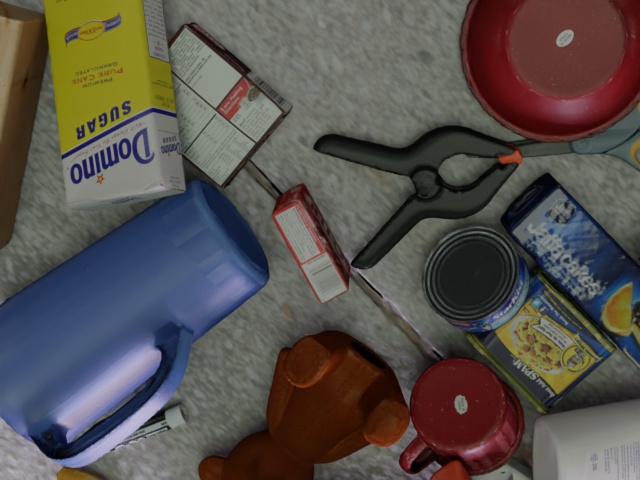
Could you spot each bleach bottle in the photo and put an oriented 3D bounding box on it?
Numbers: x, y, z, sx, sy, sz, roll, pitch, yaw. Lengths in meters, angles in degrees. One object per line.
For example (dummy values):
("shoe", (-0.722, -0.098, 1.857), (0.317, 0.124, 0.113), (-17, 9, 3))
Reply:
("bleach bottle", (0.310, 0.178, 0.909), (0.250, 0.068, 0.102), (-8, 113, -9))

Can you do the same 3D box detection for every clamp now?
("clamp", (0.080, -0.057, 0.894), (0.171, 0.039, 0.120), (-25, 106, 12))

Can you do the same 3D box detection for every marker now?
("marker", (-0.179, 0.181, 0.984), (0.121, 0.020, 0.020), (-22, 102, 9))

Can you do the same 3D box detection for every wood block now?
("wood block", (-0.294, -0.094, 0.885), (0.090, 0.091, 0.206), (16, 105, -1))

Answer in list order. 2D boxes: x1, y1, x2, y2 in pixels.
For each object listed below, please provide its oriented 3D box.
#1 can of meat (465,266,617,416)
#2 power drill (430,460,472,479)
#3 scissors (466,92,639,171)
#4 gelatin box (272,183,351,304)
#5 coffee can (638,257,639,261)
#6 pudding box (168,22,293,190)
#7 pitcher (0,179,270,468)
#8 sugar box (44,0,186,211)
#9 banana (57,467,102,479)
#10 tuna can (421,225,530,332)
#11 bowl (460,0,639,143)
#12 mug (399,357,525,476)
("can of meat", (0.189, 0.085, 0.913), (0.102, 0.057, 0.084), (44, 101, -7))
("power drill", (0.037, 0.234, 0.887), (0.188, 0.184, 0.057), (-15, 59, 13))
("scissors", (0.229, -0.099, 0.884), (0.202, 0.016, 0.096), (11, 98, 8))
("gelatin box", (-0.006, 0.001, 0.897), (0.030, 0.073, 0.089), (-27, 100, 8))
("coffee can", (0.341, -0.007, 0.854), (0.103, 0.102, 0.140), (35, 104, -5))
("pudding box", (-0.094, -0.112, 0.893), (0.113, 0.039, 0.090), (41, 105, -4))
("pitcher", (-0.162, 0.066, 0.893), (0.243, 0.145, 0.149), (-35, 96, 9))
("sugar box", (-0.166, -0.117, 0.857), (0.093, 0.048, 0.176), (-11, 82, 23))
("banana", (-0.179, 0.294, 1.004), (0.070, 0.037, 0.198), (-20, 102, 9))
("tuna can", (0.130, 0.033, 0.891), (0.086, 0.033, 0.086), (-13, 62, 26))
("bowl", (0.192, -0.156, 0.843), (0.162, 0.055, 0.162), (1, 99, 7))
("mug", (0.113, 0.154, 0.901), (0.117, 0.081, 0.093), (-39, 63, 0))
